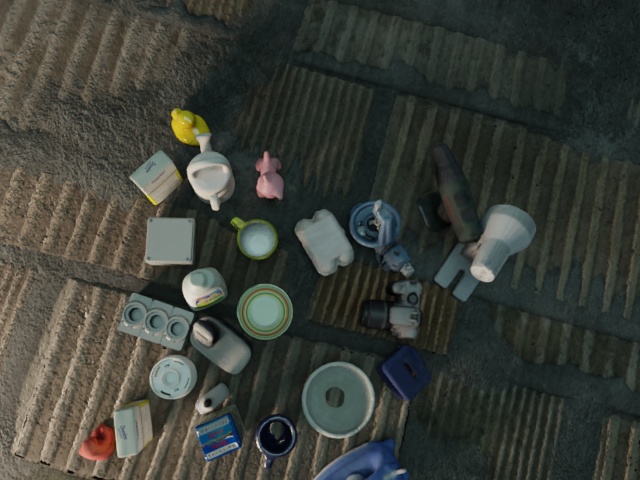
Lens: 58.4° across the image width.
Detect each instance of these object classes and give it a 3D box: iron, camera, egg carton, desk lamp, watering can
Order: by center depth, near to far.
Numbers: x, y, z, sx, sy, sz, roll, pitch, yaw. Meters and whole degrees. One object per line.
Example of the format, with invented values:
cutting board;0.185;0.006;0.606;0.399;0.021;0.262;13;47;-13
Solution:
iron;0.072;0.541;1.252;0.258;0.141;0.118;-24;83;-9
watering can;-0.256;-0.159;1.320;0.101;0.194;0.173;-32;84;-9
desk lamp;0.386;0.034;1.334;0.118;0.213;0.203;35;79;2
camera;0.167;0.162;1.348;0.137;0.100;0.143;6;79;-4
egg carton;0.013;0.005;1.378;0.107;0.069;0.150;-30;84;-9

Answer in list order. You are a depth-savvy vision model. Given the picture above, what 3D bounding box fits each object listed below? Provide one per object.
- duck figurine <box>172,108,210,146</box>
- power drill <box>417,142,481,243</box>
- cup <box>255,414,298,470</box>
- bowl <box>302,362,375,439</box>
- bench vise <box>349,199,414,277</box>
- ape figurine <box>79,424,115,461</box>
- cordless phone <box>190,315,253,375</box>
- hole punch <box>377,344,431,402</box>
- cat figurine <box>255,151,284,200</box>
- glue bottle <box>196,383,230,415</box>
duck figurine;-0.317;-0.281;1.391;0.104;0.086;0.077;38;79;2
power drill;0.298;-0.096;1.351;0.075;0.208;0.229;-22;82;-8
cup;-0.100;0.445;1.277;0.091;0.095;0.118;16;79;-2
bowl;0.039;0.363;1.314;0.167;0.074;0.167;1;80;-5
bench vise;0.159;-0.019;1.319;0.207;0.219;0.121;37;79;2
ape figurine;-0.487;0.446;1.243;0.078;0.092;0.076;-22;82;-8
cordless phone;-0.220;0.228;1.259;0.147;0.185;0.094;34;79;2
hole punch;0.198;0.305;1.331;0.101;0.091;0.108;-37;85;-10
cat figurine;-0.121;-0.150;1.369;0.067;0.117;0.128;-6;80;-6
glue bottle;-0.238;0.349;1.241;0.078;0.173;0.037;-37;85;-10
